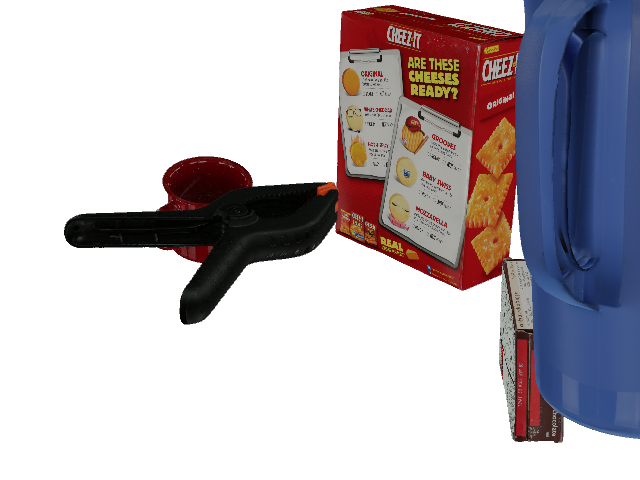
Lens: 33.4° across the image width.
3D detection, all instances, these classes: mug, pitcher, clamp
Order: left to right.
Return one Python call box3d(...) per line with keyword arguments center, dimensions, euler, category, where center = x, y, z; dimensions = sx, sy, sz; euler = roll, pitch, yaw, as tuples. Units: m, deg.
box3d(center=(-0.128, -0.026, 1.119), dimensions=(0.117, 0.081, 0.093), euler=(-28, 48, -36), category="mug")
box3d(center=(-0.075, -0.008, 0.803), dimensions=(0.165, 0.036, 0.209), euler=(24, 34, 36), category="clamp")
box3d(center=(0.159, -0.024, 0.536), dimensions=(0.149, 0.243, 0.145), euler=(-3, 21, -1), category="pitcher")

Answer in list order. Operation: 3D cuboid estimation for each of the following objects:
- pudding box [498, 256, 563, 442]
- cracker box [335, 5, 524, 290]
box3d(center=(0.149, 0.074, 0.754), dimensions=(0.039, 0.090, 0.113), euler=(-1, 25, 4), category="pudding box")
box3d(center=(0.093, -0.086, 0.933), dimensions=(0.071, 0.214, 0.164), euler=(-18, 30, -37), category="cracker box")
